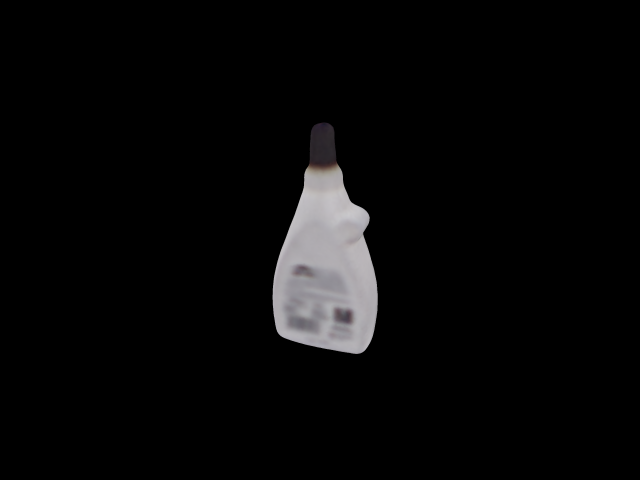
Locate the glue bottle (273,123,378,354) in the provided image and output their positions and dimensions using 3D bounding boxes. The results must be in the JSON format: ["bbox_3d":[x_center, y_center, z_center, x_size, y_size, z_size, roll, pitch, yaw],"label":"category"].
[{"bbox_3d":[0.004,0.001,0.400,0.078,0.173,0.037,10,34,15],"label":"glue bottle"}]
